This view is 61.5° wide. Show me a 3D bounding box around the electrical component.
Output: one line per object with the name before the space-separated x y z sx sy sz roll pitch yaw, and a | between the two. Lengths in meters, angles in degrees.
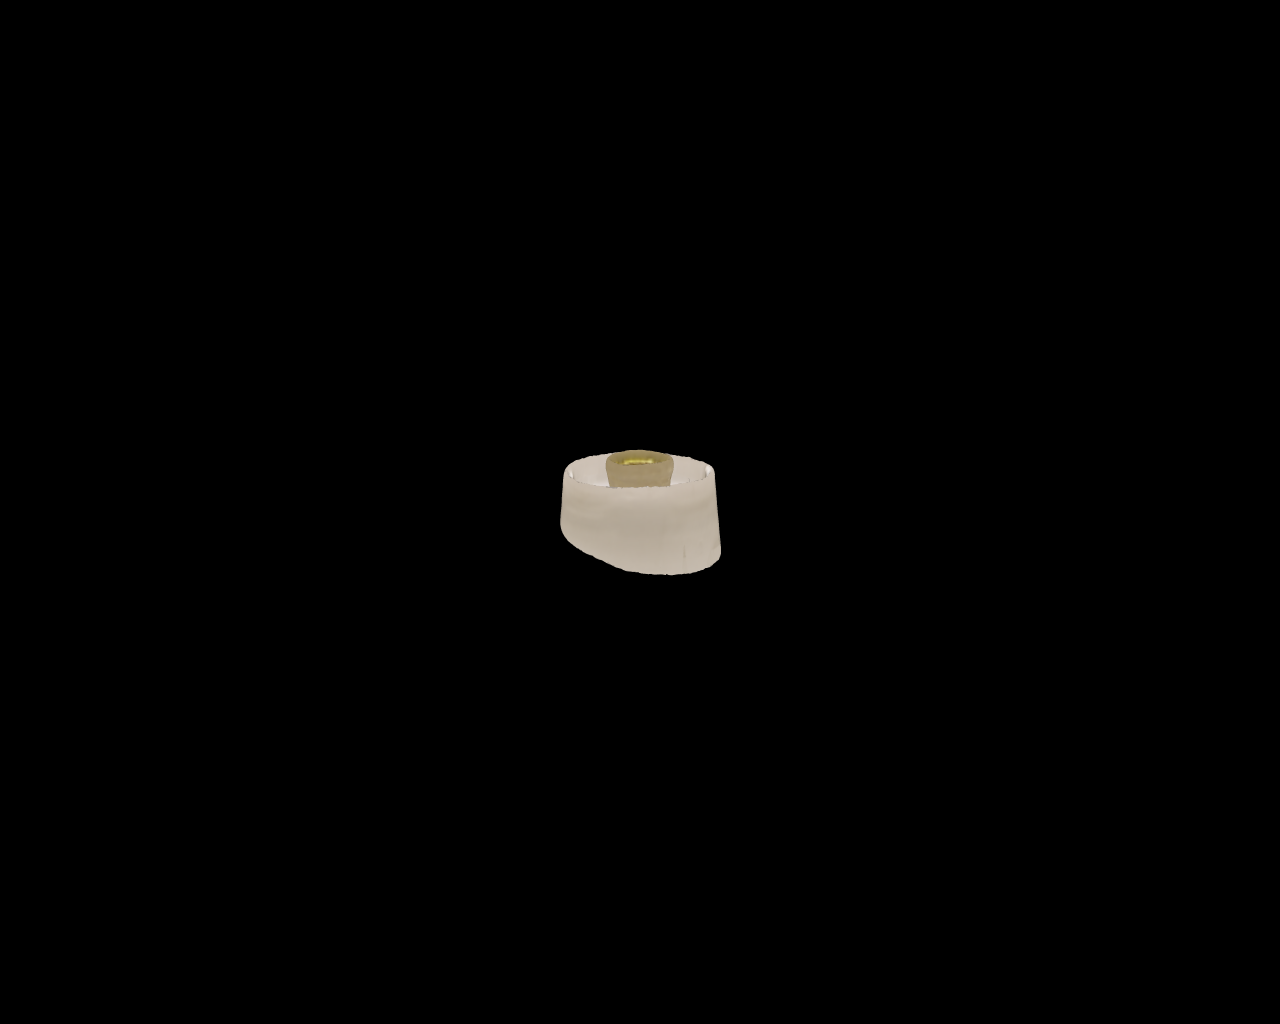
electrical component | 0.001 -0.003 0.650 0.099 0.064 0.099 0 16 0
